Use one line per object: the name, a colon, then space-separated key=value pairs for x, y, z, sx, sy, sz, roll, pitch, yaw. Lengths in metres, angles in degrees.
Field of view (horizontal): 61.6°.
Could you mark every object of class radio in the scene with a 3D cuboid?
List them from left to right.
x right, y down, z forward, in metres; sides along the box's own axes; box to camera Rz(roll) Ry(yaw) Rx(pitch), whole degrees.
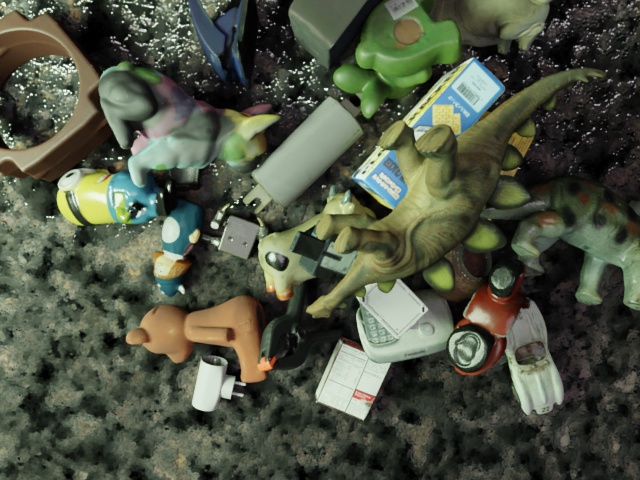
radio: x=0.027 y=-0.310 z=0.715 sx=0.073 sy=0.229 sz=0.131 roll=39 pitch=99 yaw=-5

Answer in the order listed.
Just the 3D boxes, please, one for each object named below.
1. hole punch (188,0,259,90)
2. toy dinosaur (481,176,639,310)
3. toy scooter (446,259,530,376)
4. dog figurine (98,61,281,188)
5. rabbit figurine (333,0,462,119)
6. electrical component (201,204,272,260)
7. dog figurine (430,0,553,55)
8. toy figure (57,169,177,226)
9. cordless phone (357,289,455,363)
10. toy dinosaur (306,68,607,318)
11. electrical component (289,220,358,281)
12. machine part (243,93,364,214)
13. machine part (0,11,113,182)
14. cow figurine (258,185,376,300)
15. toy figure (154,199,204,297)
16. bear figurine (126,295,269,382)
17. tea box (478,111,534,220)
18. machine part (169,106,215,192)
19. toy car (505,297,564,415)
hole punch: x=-0.139 y=-0.286 z=0.765 sx=0.092 sy=0.142 sz=0.115 roll=3 pitch=84 yaw=-4
toy dinosaur: x=0.388 y=-0.022 z=0.790 sx=0.405 sy=0.131 sz=0.192 roll=28 pitch=73 yaw=-10
toy scooter: x=0.258 y=0.113 z=0.794 sx=0.075 sy=0.135 sz=0.183 roll=29 pitch=100 yaw=29
dog figurine: x=-0.170 y=-0.170 z=0.748 sx=0.219 sy=0.109 sz=0.191 roll=-19 pitch=118 yaw=-8
rabbit figurine: x=0.109 y=-0.240 z=0.751 sx=0.159 sy=0.170 sz=0.121 roll=-39 pitch=79 yaw=-1
electrical component: x=-0.128 y=-0.011 z=0.841 sx=0.102 sy=0.045 sz=0.078 roll=26 pitch=95 yaw=-5
dog figurine: x=0.202 y=-0.327 z=0.749 sx=0.191 sy=0.172 sz=0.121 roll=0 pitch=87 yaw=-9
toy figure: x=-0.305 y=-0.060 z=0.799 sx=0.180 sy=0.082 sz=0.089 roll=7 pitch=93 yaw=9
cordless phone: x=0.123 y=0.088 z=0.827 sx=0.147 sy=0.089 sz=0.184 roll=-13 pitch=105 yaw=0
toy dinosaur: x=0.157 y=-0.062 z=0.664 sx=0.198 sy=0.105 sz=0.471 roll=35 pitch=103 yaw=-34
electrical component: x=0.005 y=0.015 z=0.751 sx=0.119 sy=0.048 sz=0.074 roll=17 pitch=100 yaw=-31
machine part: x=-0.018 y=-0.130 z=0.812 sx=0.243 sy=0.079 sz=0.079 roll=-44 pitch=96 yaw=3
machine part: x=-0.409 y=-0.201 z=0.770 sx=0.201 sy=0.087 sz=0.201 roll=-40 pitch=84 yaw=-1
cow figurine: x=-0.002 y=-0.002 z=0.819 sx=0.195 sy=0.086 sz=0.127 roll=-22 pitch=112 yaw=-16
toy figure: x=-0.225 y=0.014 z=0.836 sx=0.058 sy=0.064 sz=0.154 roll=16 pitch=94 yaw=-30
bear figurine: x=-0.181 y=0.154 z=0.826 sx=0.196 sy=0.120 sz=0.131 roll=-13 pitch=101 yaw=2
tea box: x=0.238 y=-0.104 z=0.825 sx=0.098 sy=0.068 sz=0.169 roll=27 pitch=95 yaw=-6
machine part: x=-0.202 y=-0.142 z=0.826 sx=0.084 sy=0.039 sz=0.138 roll=8 pitch=96 yaw=-7
toy car: x=0.339 y=0.190 z=0.873 sx=0.073 sy=0.056 sz=0.201 roll=-19 pitch=97 yaw=1
